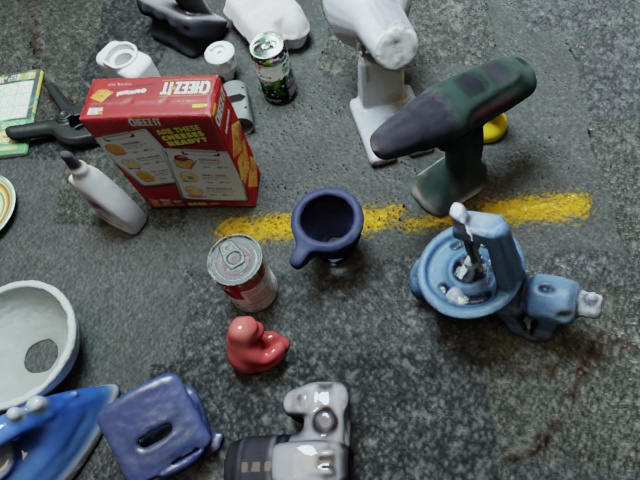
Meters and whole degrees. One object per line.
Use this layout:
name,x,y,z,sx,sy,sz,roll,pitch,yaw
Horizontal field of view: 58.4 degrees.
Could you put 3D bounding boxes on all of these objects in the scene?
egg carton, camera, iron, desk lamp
egg carton,-0.088,-0.368,0.951,0.107,0.069,0.150,-33,64,-8
camera,-0.033,0.231,0.626,0.136,0.101,0.143,-4,63,7
iron,-0.360,0.243,0.645,0.258,0.142,0.118,-43,65,-13
desk lamp,0.087,-0.249,0.784,0.118,0.214,0.203,-17,62,0

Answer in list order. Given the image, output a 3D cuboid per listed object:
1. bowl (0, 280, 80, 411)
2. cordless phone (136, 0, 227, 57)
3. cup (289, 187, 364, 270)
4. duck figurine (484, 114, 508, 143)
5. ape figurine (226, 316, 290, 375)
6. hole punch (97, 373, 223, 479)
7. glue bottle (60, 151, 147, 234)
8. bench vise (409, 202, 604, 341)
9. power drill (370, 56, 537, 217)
bowl,-0.377,0.141,0.736,0.167,0.075,0.167,-3,63,7
cordless phone,-0.242,-0.405,0.927,0.147,0.185,0.094,27,70,20
cup,0.007,0.003,0.737,0.091,0.095,0.118,30,72,21
duck figurine,0.217,-0.193,0.809,0.104,0.086,0.077,29,71,21
ape figurine,-0.084,0.121,0.693,0.076,0.092,0.077,-33,64,-8
hole punch,-0.183,0.220,0.659,0.109,0.091,0.101,-29,63,-6
glue bottle,-0.301,-0.069,0.774,0.078,0.173,0.037,21,69,18
bench vise,0.203,0.024,0.627,0.207,0.220,0.121,-1,63,8
power drill,0.162,-0.120,0.711,0.230,0.209,0.075,-36,64,-10
